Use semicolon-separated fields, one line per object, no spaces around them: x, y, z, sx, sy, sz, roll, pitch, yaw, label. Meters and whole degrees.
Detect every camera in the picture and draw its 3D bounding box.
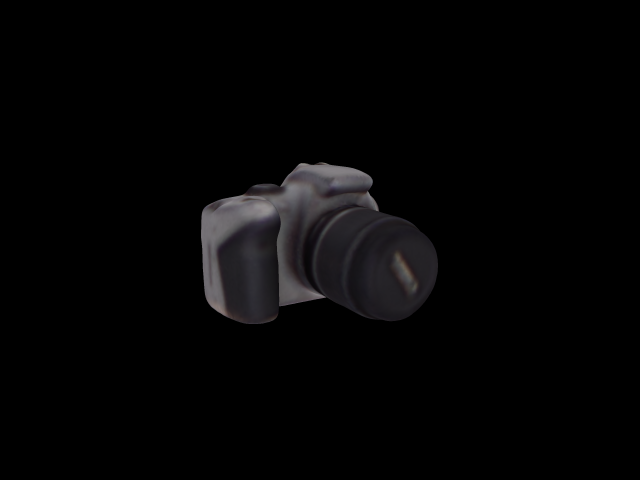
0.004;0.001;0.400;0.143;0.101;0.136;-8;16;-30;camera
